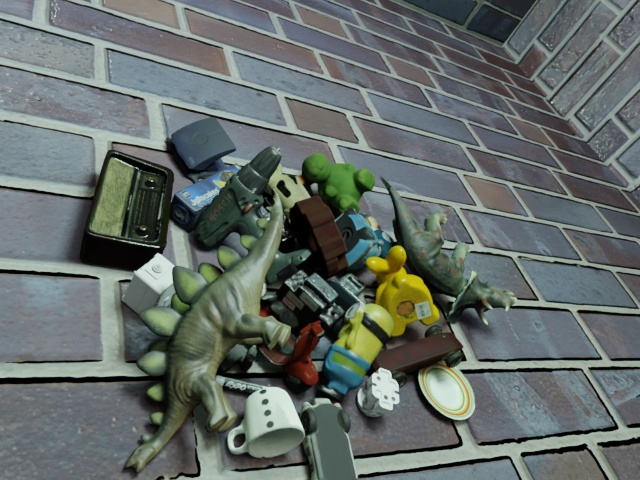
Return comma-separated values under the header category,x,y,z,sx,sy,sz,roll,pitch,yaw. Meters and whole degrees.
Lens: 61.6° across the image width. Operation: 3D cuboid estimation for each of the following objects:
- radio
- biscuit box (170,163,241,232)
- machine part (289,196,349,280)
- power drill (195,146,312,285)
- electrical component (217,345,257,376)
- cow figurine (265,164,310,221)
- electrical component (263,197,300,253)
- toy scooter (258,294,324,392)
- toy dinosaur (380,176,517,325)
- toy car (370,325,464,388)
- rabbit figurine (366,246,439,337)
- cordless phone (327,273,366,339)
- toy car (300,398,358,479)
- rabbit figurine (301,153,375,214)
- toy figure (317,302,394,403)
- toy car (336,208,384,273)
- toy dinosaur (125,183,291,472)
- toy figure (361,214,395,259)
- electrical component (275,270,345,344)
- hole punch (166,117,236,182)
category,x,y,z,sx,sy,sz,roll,pitch,yaw
radio,-0.338,-0.053,0.961,0.131,0.073,0.230,15,42,-23
biscuit box,-0.218,-0.090,1.098,0.059,0.062,0.203,39,38,8
machine part,-0.002,-0.003,1.068,0.056,0.179,0.179,-22,59,-14
power drill,-0.107,-0.031,1.005,0.207,0.232,0.086,49,15,-11
electrical component,-0.152,0.174,0.877,0.102,0.045,0.078,47,38,16
cow figurine,-0.086,-0.108,1.201,0.127,0.085,0.195,-7,54,-48
electrical component,-0.095,-0.031,1.106,0.048,0.074,0.119,-31,73,-25
toy scooter,-0.056,0.155,0.895,0.184,0.135,0.075,46,41,17
toy dinosaur,0.252,0.040,1.215,0.405,0.131,0.192,41,31,-7
toy car,0.186,0.225,1.040,0.202,0.053,0.089,-12,41,-27
rabbit figurine,0.153,0.097,1.124,0.162,0.122,0.173,62,6,-19
cordless phone,0.076,0.131,1.074,0.147,0.088,0.184,42,20,10
toy car,0.017,0.336,0.819,0.073,0.056,0.202,7,43,-22
rabbit figurine,0.023,-0.156,1.272,0.170,0.121,0.159,32,7,-39
toy figure,0.060,0.193,0.927,0.089,0.082,0.180,31,72,-15
toy car,0.081,0.009,1.192,0.102,0.109,0.162,36,19,-35
toy dinosaur,-0.146,0.114,0.805,0.199,0.105,0.471,28,63,11
toy figure,0.130,-0.009,1.272,0.058,0.064,0.154,-32,65,-4
electrical component,-0.025,0.123,0.953,0.115,0.134,0.058,43,39,8
hole punch,-0.256,-0.200,1.171,0.116,0.092,0.142,-16,63,-41
